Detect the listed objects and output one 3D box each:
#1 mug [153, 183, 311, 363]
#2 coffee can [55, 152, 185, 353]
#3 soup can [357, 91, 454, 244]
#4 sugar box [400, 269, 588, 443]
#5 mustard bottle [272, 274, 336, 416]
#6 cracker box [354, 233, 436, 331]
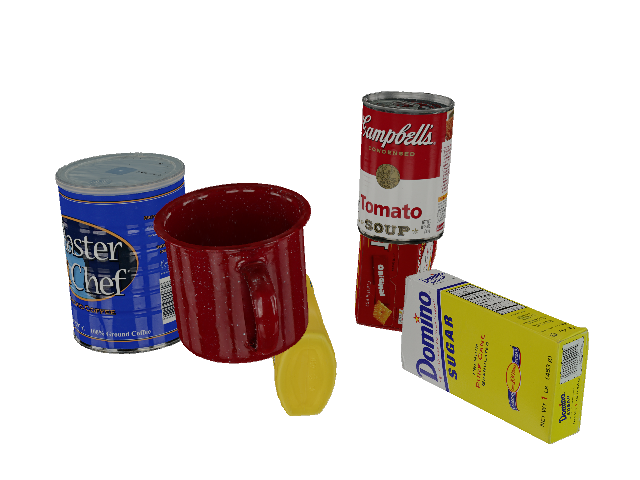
[{"bbox_3d":[-0.045,0.025,0.634,0.093,0.081,0.117,-12,27,-17],"label":"mug"},{"bbox_3d":[-0.158,0.008,0.876,0.103,0.140,0.103,-2,19,0],"label":"coffee can"},{"bbox_3d":[0.062,-0.055,0.797,0.068,0.102,0.068,2,19,-1],"label":"soup can"},{"bbox_3d":[0.142,0.094,0.908,0.048,0.093,0.176,-13,23,-39],"label":"sugar box"},{"bbox_3d":[-0.027,0.085,1.074,0.058,0.096,0.191,-3,28,-9],"label":"mustard bottle"},{"bbox_3d":[0.092,-0.017,1.210,0.072,0.164,0.213,7,22,10],"label":"cracker box"}]
